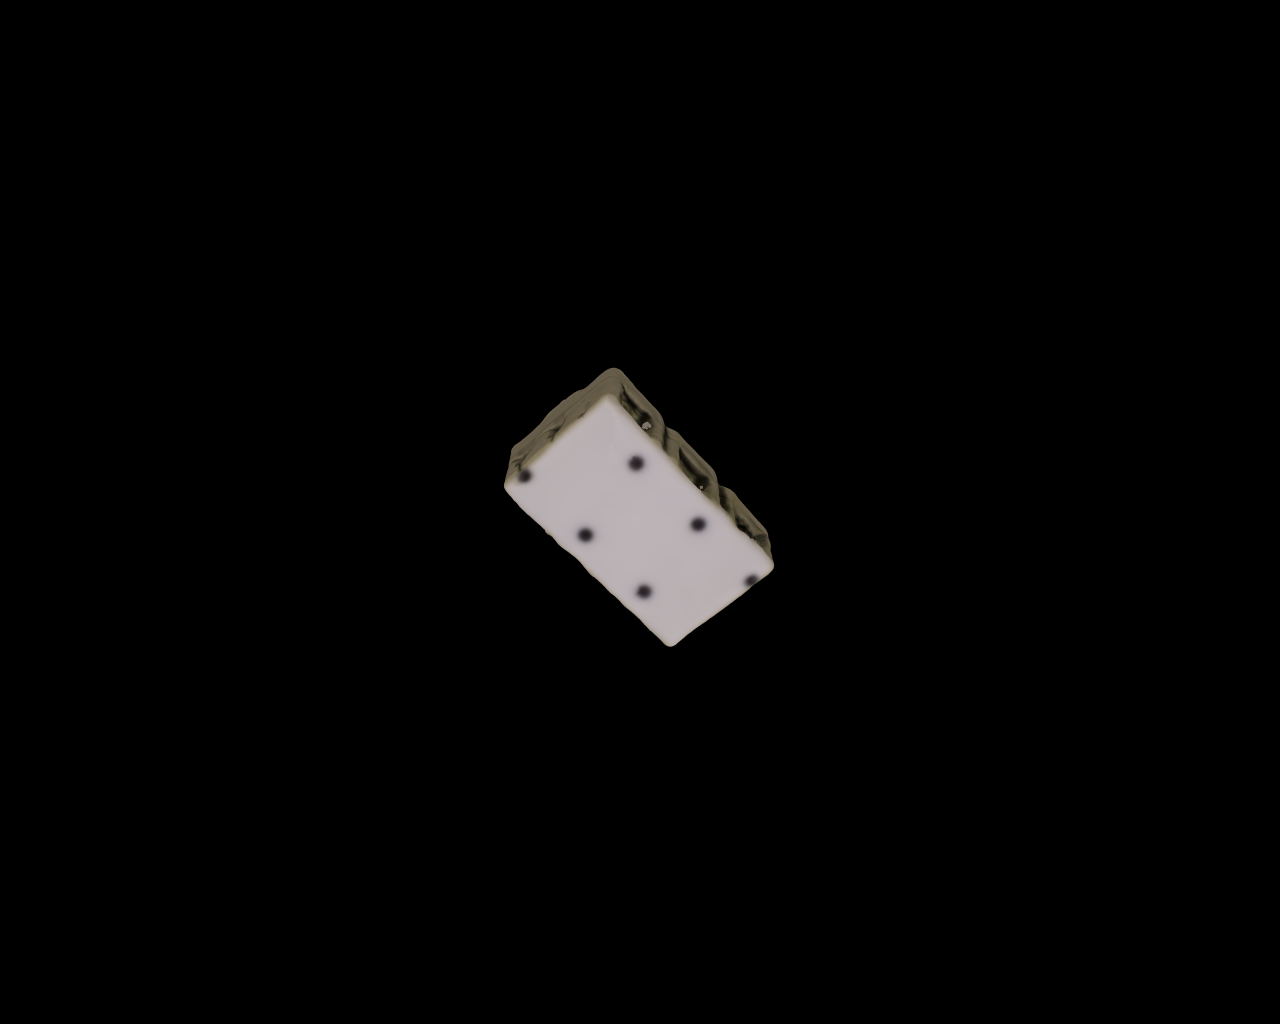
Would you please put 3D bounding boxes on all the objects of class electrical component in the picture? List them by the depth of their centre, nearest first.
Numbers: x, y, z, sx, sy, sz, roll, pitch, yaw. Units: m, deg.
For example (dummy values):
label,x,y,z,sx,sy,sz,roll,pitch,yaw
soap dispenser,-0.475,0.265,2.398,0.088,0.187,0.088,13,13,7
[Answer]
label,x,y,z,sx,sy,sz,roll,pitch,yaw
electrical component,0.001,-0.003,0.650,0.089,0.150,0.062,-38,20,16
